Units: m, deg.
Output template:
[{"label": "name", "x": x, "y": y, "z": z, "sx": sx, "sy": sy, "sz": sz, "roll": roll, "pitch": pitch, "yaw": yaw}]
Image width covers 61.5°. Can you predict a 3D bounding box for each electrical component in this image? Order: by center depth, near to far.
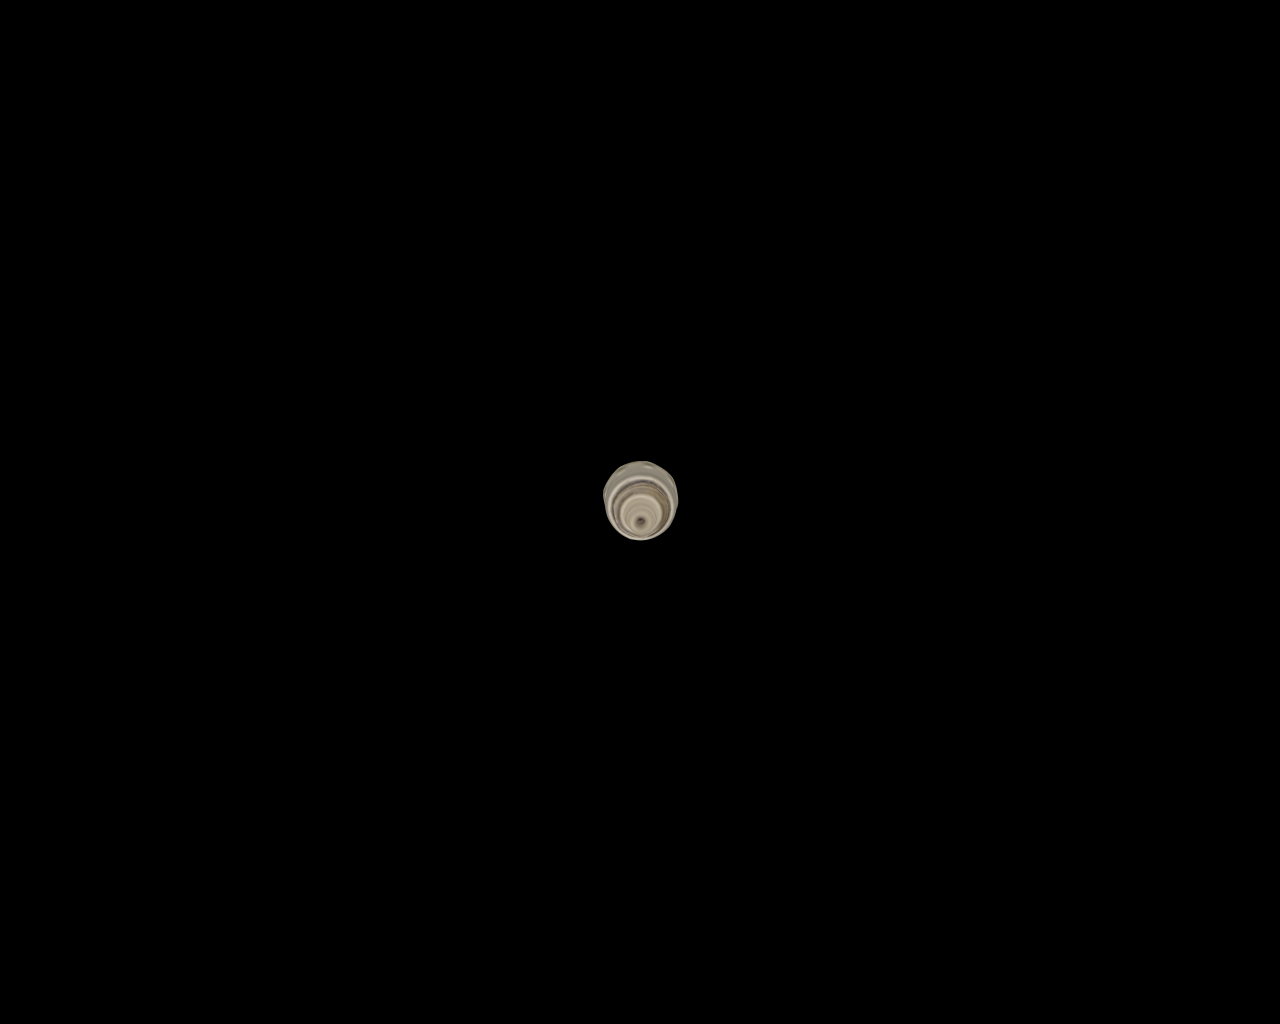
[{"label": "electrical component", "x": 0.001, "y": -0.003, "z": 0.650, "sx": 0.048, "sy": 0.048, "sz": 0.062, "roll": 0, "pitch": 16, "yaw": 0}]
